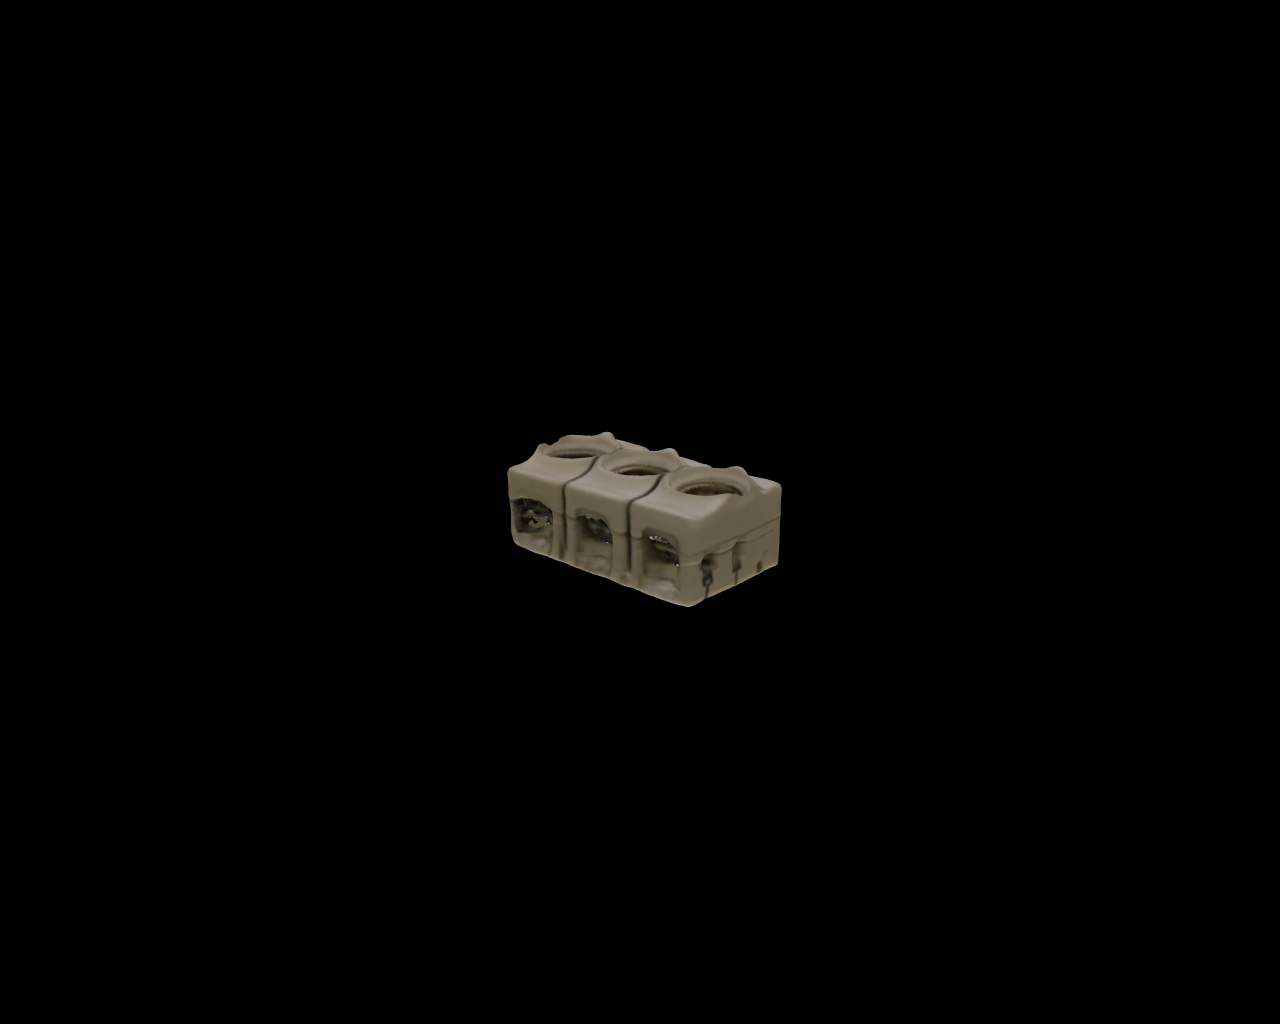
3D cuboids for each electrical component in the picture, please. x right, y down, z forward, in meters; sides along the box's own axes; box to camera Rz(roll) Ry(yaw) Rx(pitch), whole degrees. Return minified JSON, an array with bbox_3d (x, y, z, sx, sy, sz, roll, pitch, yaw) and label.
[{"bbox_3d":[0.001,-0.003,0.650,0.150,0.061,0.090,17,27,38],"label":"electrical component"}]
